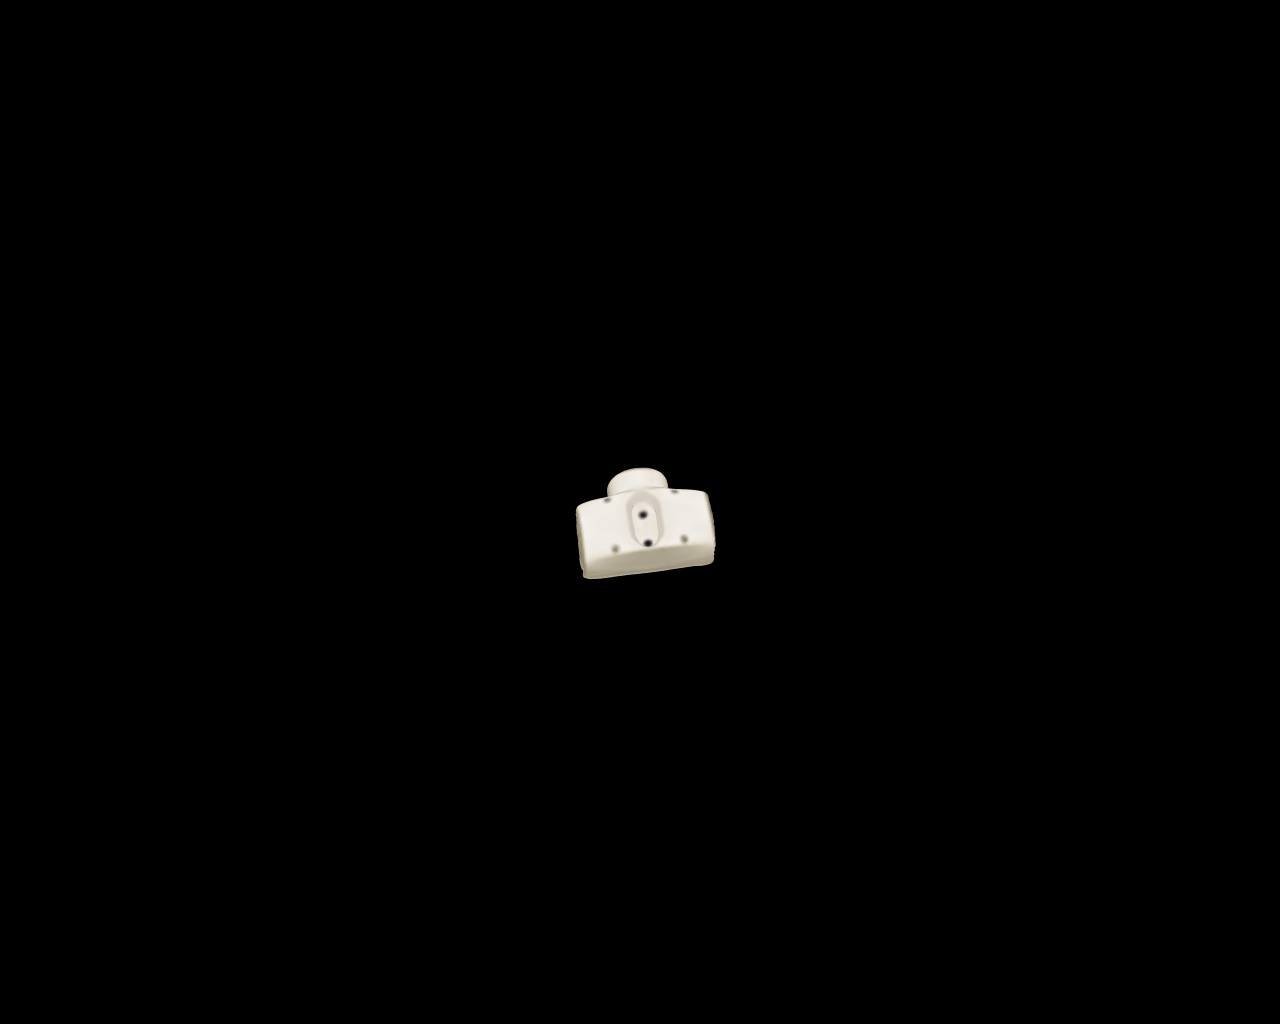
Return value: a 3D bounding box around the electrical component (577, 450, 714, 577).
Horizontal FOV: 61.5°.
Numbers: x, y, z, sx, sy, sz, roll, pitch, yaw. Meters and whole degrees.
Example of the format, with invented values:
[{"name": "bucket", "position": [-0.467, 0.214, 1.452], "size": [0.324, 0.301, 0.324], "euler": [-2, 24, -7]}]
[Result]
[{"name": "electrical component", "position": [0.001, -0.003, 0.650], "size": [0.077, 0.079, 0.043], "euler": [-6, -27, -3]}]
